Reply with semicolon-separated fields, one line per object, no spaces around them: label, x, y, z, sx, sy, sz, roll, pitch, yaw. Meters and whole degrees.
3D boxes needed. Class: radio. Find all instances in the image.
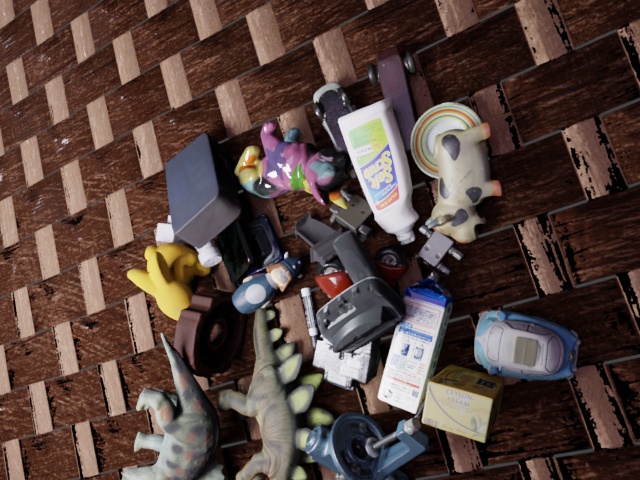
radio;-0.240;-0.106;1.094;0.131;0.073;0.230;-36;46;16

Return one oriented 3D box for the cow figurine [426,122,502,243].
cow figurine;0.234;-0.089;0.907;0.127;0.085;0.194;-10;99;8

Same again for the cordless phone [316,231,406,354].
cordless phone;0.046;0.088;0.920;0.146;0.088;0.184;-38;66;26

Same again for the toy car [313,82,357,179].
toy car;0.051;-0.210;1.028;0.073;0.056;0.202;-29;76;14

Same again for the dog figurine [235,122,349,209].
dog figurine;-0.044;-0.115;1.015;0.191;0.108;0.219;-52;59;19

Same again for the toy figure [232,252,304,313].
toy figure;-0.098;0.085;1.044;0.154;0.064;0.058;-35;33;5

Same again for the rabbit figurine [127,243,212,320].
rabbit figurine;-0.294;0.082;1.084;0.122;0.162;0.173;-34;44;13

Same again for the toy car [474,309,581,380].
toy car;0.321;0.172;0.849;0.162;0.103;0.109;10;91;27

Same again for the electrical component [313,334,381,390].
electrical component;0.051;0.205;0.990;0.115;0.058;0.134;15;100;26

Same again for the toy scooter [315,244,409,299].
toy scooter;0.081;0.088;0.981;0.184;0.075;0.135;-12;97;28

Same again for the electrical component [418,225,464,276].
electrical component;0.207;0.017;0.956;0.094;0.021;0.063;41;103;21

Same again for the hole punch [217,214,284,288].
hole punch;-0.145;0.017;1.094;0.116;0.092;0.142;-40;71;49

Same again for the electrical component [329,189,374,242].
electrical component;0.062;-0.041;1.018;0.102;0.045;0.078;31;71;21

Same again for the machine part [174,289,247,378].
machine part;-0.214;0.182;1.060;0.056;0.179;0.179;8;90;26

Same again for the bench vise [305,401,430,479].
bench vise;0.102;0.358;0.882;0.223;0.129;0.240;40;128;-1

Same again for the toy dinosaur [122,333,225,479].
toy dinosaur;-0.255;0.371;1.017;0.192;0.131;0.404;14;115;-10

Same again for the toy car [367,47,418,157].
toy car;0.147;-0.251;0.987;0.089;0.053;0.202;-14;85;18

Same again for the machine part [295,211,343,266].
machine part;-0.002;-0.003;1.012;0.084;0.039;0.139;-37;40;-10

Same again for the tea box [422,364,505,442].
tea box;0.230;0.250;0.847;0.098;0.169;0.068;10;90;23

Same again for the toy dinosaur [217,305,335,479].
toy dinosaur;-0.086;0.307;1.030;0.199;0.105;0.471;-21;72;14
